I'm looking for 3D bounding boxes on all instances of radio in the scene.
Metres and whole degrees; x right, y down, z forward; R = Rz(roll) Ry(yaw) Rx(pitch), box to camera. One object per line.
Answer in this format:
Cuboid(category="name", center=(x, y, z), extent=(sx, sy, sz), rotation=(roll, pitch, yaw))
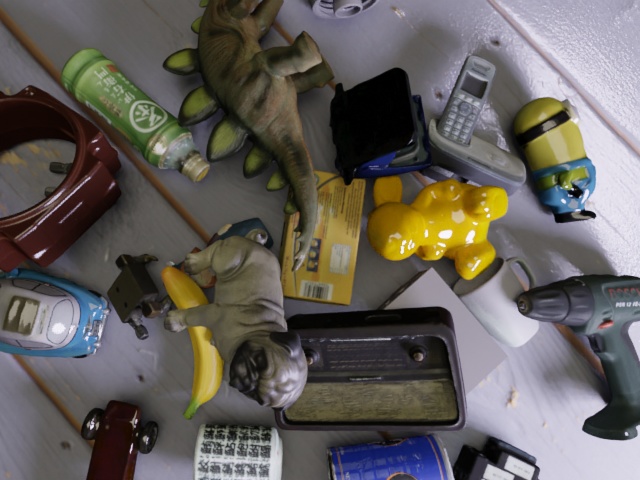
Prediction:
Cuboid(category="radio", center=(0.057, 0.156, 0.655), extent=(0.230, 0.073, 0.131), rotation=(-5, 98, 12))

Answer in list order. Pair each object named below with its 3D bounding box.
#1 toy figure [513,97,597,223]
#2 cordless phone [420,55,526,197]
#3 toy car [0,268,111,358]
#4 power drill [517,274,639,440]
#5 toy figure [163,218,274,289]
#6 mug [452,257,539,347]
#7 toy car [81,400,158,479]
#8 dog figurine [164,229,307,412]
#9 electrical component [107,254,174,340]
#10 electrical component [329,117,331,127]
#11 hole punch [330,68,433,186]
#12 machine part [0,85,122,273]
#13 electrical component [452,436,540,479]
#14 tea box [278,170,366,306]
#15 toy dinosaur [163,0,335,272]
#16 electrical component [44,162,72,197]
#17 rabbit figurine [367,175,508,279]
Cuboid(category="toy figure", center=(0.330, -0.111, 0.749), extent=(0.089, 0.082, 0.180), rotation=(-11, 90, -19))
Cuboid(category="cordless phone", center=(0.230, -0.158, 0.751), extent=(0.147, 0.088, 0.184), rotation=(24, 77, -1))
Cuboid(category="toy car", center=(-0.352, 0.094, 0.660), extent=(0.162, 0.103, 0.109), rotation=(15, 82, -1))
Cuboid(category="power drill", center=(0.365, 0.147, 0.705), extent=(0.232, 0.086, 0.207), rotation=(-10, 81, -24))
Cuboid(category="toy figure", center=(-0.137, 0.025, 0.708), extent=(0.154, 0.057, 0.064), rotation=(-31, 76, -7))
Cuboid(category="mug", center=(0.250, 0.082, 0.726), extent=(0.109, 0.081, 0.107), rotation=(-37, 97, -20))
Cuboid(category="toy car", center=(-0.259, 0.299, 0.663), extent=(0.089, 0.053, 0.202), rotation=(10, 85, 7))
Cuboid(category="dog figurine", center=(-0.063, 0.078, 0.598), extent=(0.121, 0.191, 0.172), rotation=(19, 88, -45))
Cuboid(category="electrical component", center=(-0.230, 0.066, 0.692), extent=(0.102, 0.045, 0.078), rotation=(48, 119, 23))
Cuboid(category="electrical component", center=(0.071, -0.154, 0.753), extent=(0.119, 0.048, 0.074), rotation=(8, 81, -3))
Cuboid(category="hole punch", center=(0.080, -0.140, 0.688), extent=(0.116, 0.092, 0.142), rotation=(-15, 73, 29))
Cuboid(category="machine part", center=(-0.369, -0.080, 0.657), extent=(0.202, 0.087, 0.201), rotation=(33, 68, 16))
Cuboid(category="electrical component", center=(0.229, 0.331, 0.695), extent=(0.115, 0.058, 0.134), rotation=(28, 81, -2))
Cuboid(category="tea box", center=(-0.001, -0.002, 0.714), extent=(0.098, 0.068, 0.169), rotation=(11, 80, -9))
Cuboid(category="toy dinosaur", center=(-0.082, -0.190, 0.692), extent=(0.198, 0.105, 0.471), rotation=(-34, 65, 13))
Cuboid(category="electrical component", center=(-0.320, -0.075, 0.725), extent=(0.094, 0.021, 0.063), rotation=(7, 81, -3))
Cuboid(category="rabbit figurine", center=(0.126, -0.028, 0.681), extent=(0.173, 0.121, 0.163), rotation=(-16, 40, -33))
